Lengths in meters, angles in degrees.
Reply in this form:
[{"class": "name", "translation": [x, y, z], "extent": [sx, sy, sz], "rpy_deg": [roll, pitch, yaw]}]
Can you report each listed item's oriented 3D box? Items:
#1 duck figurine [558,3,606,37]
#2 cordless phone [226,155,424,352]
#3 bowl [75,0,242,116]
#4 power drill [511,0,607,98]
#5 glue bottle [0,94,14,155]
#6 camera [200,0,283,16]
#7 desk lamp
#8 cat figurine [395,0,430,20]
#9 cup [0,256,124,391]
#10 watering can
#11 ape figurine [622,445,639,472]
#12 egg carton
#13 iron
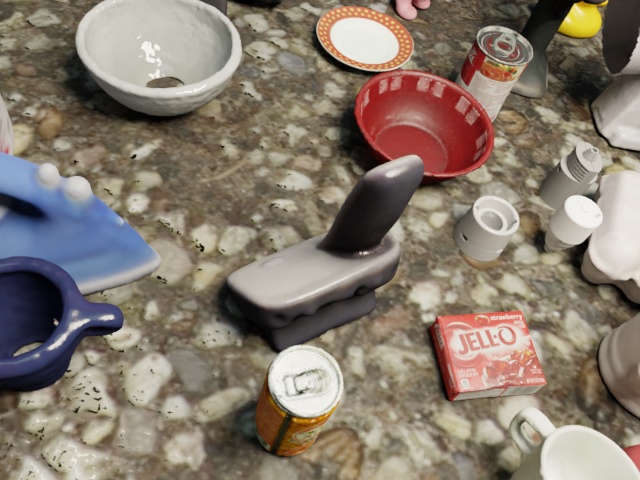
[{"class": "duck figurine", "translation": [0.385, -0.361, 0.854], "extent": [0.104, 0.086, 0.077], "rpy_deg": [17, 55, -1]}, {"class": "cordless phone", "translation": [0.004, 0.002, 0.466], "extent": [0.148, 0.185, 0.094], "rpy_deg": [-25, 65, -26]}, {"class": "bowl", "translation": [-0.171, -0.190, 0.622], "extent": [0.167, 0.075, 0.167], "rpy_deg": [6, 56, -9]}, {"class": "power drill", "translation": [0.295, -0.287, 0.710], "extent": [0.075, 0.208, 0.230], "rpy_deg": [18, 55, 0]}, {"class": "glue bottle", "translation": [-0.303, -0.128, 0.490], "extent": [0.037, 0.173, 0.078], "rpy_deg": [-6, 58, -16]}, {"class": "camera", "translation": [-0.110, -0.346, 0.723], "extent": [0.137, 0.101, 0.143], "rpy_deg": [13, 55, -4]}, {"class": "desk lamp", "translation": [0.417, -0.217, 0.688], "extent": [0.203, 0.213, 0.118], "rpy_deg": [9, 55, -6]}, {"class": "cat figurine", "translation": [0.131, -0.378, 0.789], "extent": [0.127, 0.118, 0.067], "rpy_deg": [37, 57, 13]}, {"class": "cup", "translation": [-0.205, 0.072, 0.427], "extent": [0.118, 0.095, 0.091], "rpy_deg": [0, 57, -12]}, {"class": "watering can", "translation": [0.331, 0.085, 0.479], "extent": [0.100, 0.194, 0.173], "rpy_deg": [38, 57, 13]}, {"class": "ape figurine", "translation": [0.289, 0.191, 0.462], "extent": [0.076, 0.092, 0.078], "rpy_deg": [36, 57, 12]}, {"class": "egg carton", "translation": [0.343, -0.005, 0.618], "extent": [0.107, 0.069, 0.150], "rpy_deg": [24, 55, 4]}, {"class": "iron", "translation": [-0.261, -0.028, 0.453], "extent": [0.258, 0.141, 0.118], "rpy_deg": [5, 56, -9]}]
